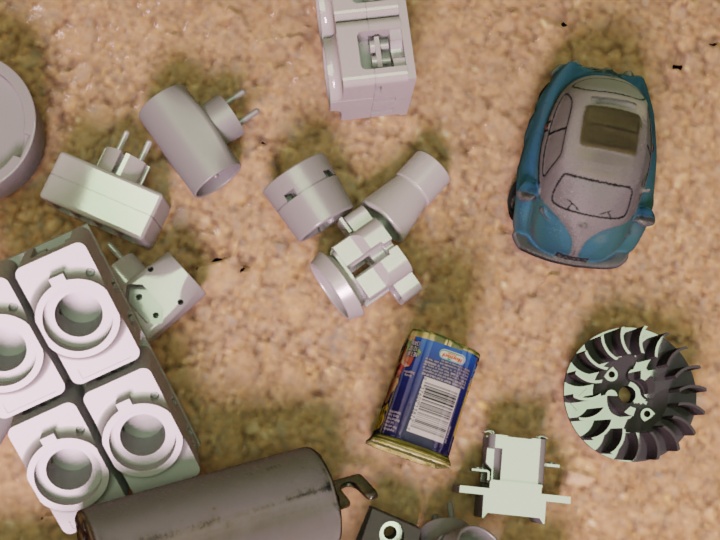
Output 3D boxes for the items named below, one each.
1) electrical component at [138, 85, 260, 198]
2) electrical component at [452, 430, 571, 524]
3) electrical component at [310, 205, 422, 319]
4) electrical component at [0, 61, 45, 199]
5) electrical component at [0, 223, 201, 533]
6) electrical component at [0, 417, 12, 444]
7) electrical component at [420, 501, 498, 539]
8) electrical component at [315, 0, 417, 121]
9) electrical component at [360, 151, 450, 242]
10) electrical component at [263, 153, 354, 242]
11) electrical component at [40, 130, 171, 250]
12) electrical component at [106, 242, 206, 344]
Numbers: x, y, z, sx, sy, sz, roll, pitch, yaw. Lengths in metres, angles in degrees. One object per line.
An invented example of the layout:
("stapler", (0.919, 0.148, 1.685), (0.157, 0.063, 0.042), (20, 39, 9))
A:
("electrical component", (-0.115, -0.108, 0.824), (0.079, 0.043, 0.077), (-35, 84, -8))
("electrical component", (0.112, 0.152, 0.794), (0.081, 0.042, 0.063), (6, 77, -2))
("electrical component", (0.000, 0.000, 0.805), (0.057, 0.058, 0.078), (-35, 84, -10))
("electrical component", (-0.290, -0.102, 0.808), (0.108, 0.060, 0.108), (0, 81, -2))
("electrical component", (-0.197, 0.078, 0.744), (0.105, 0.060, 0.186), (-25, 108, -4))
("electrical component", (-0.263, 0.085, 0.788), (0.043, 0.043, 0.081), (29, 81, 2))
("electrical component", (0.063, 0.205, 0.772), (0.044, 0.077, 0.079), (22, 39, -24))
("electrical component", (-0.001, -0.199, 0.820), (0.062, 0.089, 0.150), (-7, 81, -3))
("electrical component", (0.037, -0.059, 0.825), (0.044, 0.044, 0.065), (42, 77, 4))
("electrical component", (-0.038, -0.054, 0.814), (0.055, 0.055, 0.047), (-33, 87, -7))
("electrical component", (-0.183, -0.068, 0.813), (0.083, 0.047, 0.075), (23, 81, 1))
("electrical component", (-0.170, 0.014, 0.803), (0.077, 0.043, 0.079), (-42, 86, -8))
